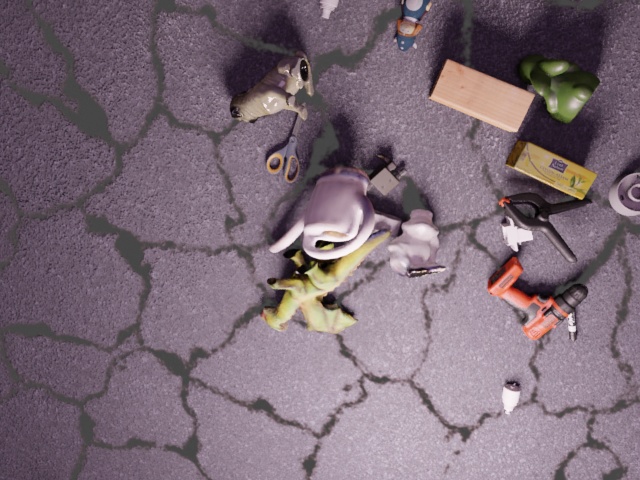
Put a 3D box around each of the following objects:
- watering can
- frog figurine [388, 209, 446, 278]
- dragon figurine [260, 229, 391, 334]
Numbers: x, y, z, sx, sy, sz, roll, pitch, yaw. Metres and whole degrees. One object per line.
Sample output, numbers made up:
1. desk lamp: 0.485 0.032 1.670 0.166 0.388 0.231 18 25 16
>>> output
1. watering can: 0.004 -0.062 1.241 0.103 0.227 0.346 29 -21 -38
2. frog figurine: 0.228 0.009 1.254 0.138 0.161 0.121 -5 -16 -16
3. dragon figurine: 0.019 0.131 1.315 0.408 0.238 0.125 -18 27 14
